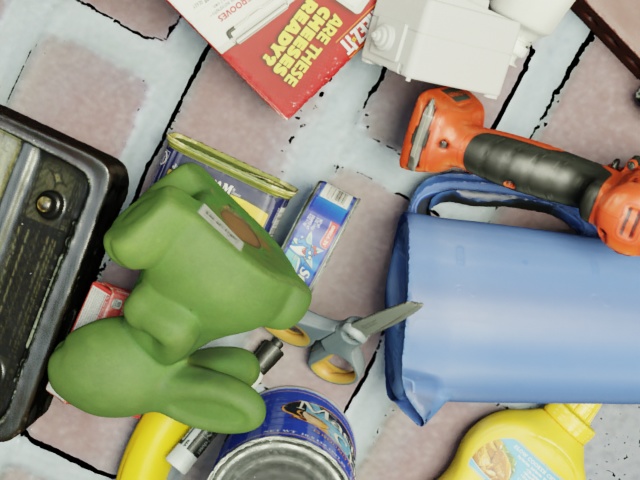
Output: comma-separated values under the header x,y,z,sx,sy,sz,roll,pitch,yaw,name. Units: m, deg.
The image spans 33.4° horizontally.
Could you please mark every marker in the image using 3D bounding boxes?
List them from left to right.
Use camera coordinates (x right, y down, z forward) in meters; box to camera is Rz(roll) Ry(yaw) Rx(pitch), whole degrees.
x,y,z,sx,sy,sz,roll,pitch,yaw,name
-0.068,0.121,0.793,0.020,0.020,0.121,41,76,-2,marker

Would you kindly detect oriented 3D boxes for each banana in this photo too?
x,y,z,sx,sy,sz,roll,pitch,yaw,name
-0.120,0.177,0.812,0.069,0.037,0.198,8,99,-25,banana

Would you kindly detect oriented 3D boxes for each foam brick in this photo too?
x,y,z,sx,sy,sz,roll,pitch,yaw,name
0.225,-0.159,0.757,0.051,0.053,0.078,-44,92,5,foam brick

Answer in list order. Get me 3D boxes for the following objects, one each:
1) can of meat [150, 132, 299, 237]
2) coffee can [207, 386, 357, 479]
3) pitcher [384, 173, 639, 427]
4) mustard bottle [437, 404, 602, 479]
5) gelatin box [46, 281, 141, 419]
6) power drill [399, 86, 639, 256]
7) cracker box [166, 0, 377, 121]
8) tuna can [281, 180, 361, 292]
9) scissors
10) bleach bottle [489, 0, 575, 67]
x,y,z,sx,sy,sz,roll,pitch,yaw,name
-0.079,-0.019,0.779,0.102,0.057,0.084,25,98,0,can of meat
-0.025,0.169,0.753,0.103,0.140,0.103,0,96,2,coffee can
0.167,0.044,0.750,0.243,0.145,0.149,4,108,-2,pitcher
0.137,0.184,0.790,0.096,0.058,0.192,42,96,-3,mustard bottle
-0.148,0.081,0.779,0.030,0.073,0.089,25,90,41,gelatin box
0.162,-0.053,0.731,0.188,0.184,0.057,21,108,19,power drill
-0.042,-0.214,0.713,0.164,0.072,0.213,-44,120,6,cracker box
-0.005,0.001,0.764,0.034,0.086,0.086,28,96,1,tuna can
0.006,0.054,0.723,0.096,0.202,0.016,31,66,6,scissors
0.181,-0.240,0.738,0.068,0.102,0.251,25,104,-6,bleach bottle
